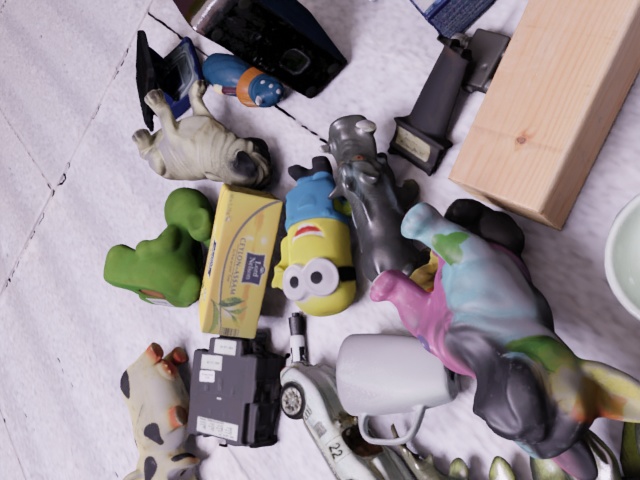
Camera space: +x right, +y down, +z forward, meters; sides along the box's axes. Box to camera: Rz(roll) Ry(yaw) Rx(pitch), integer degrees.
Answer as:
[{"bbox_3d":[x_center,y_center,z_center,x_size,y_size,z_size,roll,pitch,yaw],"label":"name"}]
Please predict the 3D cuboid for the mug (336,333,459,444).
[{"bbox_3d":[0.078,0.140,0.523,0.107,0.080,0.109,-11,51,27],"label":"mug"}]

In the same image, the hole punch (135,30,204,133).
[{"bbox_3d":[-0.247,-0.258,0.864,0.115,0.092,0.142,-53,52,52],"label":"hole punch"}]

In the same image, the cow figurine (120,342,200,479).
[{"bbox_3d":[-0.217,0.252,0.720,0.127,0.085,0.195,-38,62,18],"label":"cow figurine"}]

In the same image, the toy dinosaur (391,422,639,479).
[{"bbox_3d":[0.246,0.221,0.379,0.472,0.105,0.198,-8,68,38],"label":"toy dinosaur"}]

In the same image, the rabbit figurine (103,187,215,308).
[{"bbox_3d":[-0.197,-0.002,0.745,0.159,0.121,0.170,-1,65,33],"label":"rabbit figurine"}]

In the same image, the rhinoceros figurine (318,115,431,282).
[{"bbox_3d":[0.054,-0.039,0.566,0.073,0.112,0.190,-23,75,33],"label":"rhinoceros figurine"}]

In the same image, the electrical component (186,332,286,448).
[{"bbox_3d":[-0.104,0.180,0.669,0.115,0.058,0.134,0,79,35],"label":"electrical component"}]

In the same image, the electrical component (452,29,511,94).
[{"bbox_3d":[0.171,-0.186,0.567,0.094,0.021,0.063,36,103,35],"label":"electrical component"}]

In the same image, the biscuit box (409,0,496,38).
[{"bbox_3d":[0.186,-0.305,0.556,0.202,0.062,0.059,-40,58,22],"label":"biscuit box"}]

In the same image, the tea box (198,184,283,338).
[{"bbox_3d":[-0.100,0.023,0.655,0.098,0.068,0.169,-147,69,-73],"label":"tea box"}]

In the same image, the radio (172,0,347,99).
[{"bbox_3d":[-0.072,-0.261,0.636,0.073,0.229,0.131,-42,63,24],"label":"radio"}]

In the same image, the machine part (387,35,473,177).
[{"bbox_3d":[0.120,-0.143,0.572,0.084,0.039,0.138,43,126,43],"label":"machine part"}]

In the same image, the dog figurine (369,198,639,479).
[{"bbox_3d":[0.154,0.071,0.428,0.219,0.191,0.108,46,124,29],"label":"dog figurine"}]

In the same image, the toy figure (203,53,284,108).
[{"bbox_3d":[-0.102,-0.222,0.756,0.155,0.057,0.064,33,106,32],"label":"toy figure"}]

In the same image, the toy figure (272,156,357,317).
[{"bbox_3d":[0.002,-0.003,0.617,0.082,0.089,0.180,-29,55,44],"label":"toy figure"}]

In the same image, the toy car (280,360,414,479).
[{"bbox_3d":[0.027,0.205,0.555,0.056,0.073,0.202,-51,56,21],"label":"toy car"}]

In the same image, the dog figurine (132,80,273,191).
[{"bbox_3d":[-0.160,-0.105,0.758,0.191,0.121,0.172,48,147,14],"label":"dog figurine"}]
